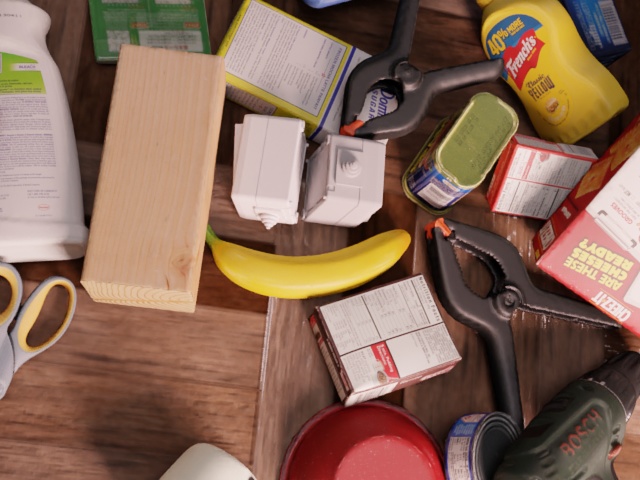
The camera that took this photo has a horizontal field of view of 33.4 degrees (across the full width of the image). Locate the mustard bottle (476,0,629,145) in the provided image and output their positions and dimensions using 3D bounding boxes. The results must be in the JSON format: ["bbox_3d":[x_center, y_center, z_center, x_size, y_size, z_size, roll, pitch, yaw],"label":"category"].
[{"bbox_3d":[0.211,-0.184,1.038,0.058,0.096,0.191,-31,86,-32],"label":"mustard bottle"}]

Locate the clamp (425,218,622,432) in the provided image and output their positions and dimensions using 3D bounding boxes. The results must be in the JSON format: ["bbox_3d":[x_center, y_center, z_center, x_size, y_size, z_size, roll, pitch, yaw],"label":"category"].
[{"bbox_3d":[0.167,0.069,0.997,0.210,0.036,0.164,42,70,-6],"label":"clamp"}]

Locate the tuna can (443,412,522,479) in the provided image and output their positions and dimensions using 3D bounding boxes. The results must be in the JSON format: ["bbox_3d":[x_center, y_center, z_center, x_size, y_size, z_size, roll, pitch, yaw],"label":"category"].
[{"bbox_3d":[0.146,0.195,0.943,0.085,0.034,0.086,12,74,-46],"label":"tuna can"}]

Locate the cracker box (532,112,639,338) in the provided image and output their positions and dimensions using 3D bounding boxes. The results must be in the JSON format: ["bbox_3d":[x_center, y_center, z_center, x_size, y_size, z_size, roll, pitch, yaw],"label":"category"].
[{"bbox_3d":[0.326,-0.024,0.982,0.164,0.072,0.214,34,112,-7],"label":"cracker box"}]

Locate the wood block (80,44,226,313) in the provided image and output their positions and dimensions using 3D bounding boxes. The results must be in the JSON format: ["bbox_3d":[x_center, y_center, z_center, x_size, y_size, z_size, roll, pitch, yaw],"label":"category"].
[{"bbox_3d":[-0.138,-0.051,0.911,0.091,0.090,0.206,7,75,-3],"label":"wood block"}]

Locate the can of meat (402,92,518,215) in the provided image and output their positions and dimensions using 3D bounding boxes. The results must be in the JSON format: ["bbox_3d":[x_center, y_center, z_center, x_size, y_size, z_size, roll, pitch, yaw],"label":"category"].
[{"bbox_3d":[0.132,-0.081,0.999,0.057,0.084,0.102,37,71,-4],"label":"can of meat"}]

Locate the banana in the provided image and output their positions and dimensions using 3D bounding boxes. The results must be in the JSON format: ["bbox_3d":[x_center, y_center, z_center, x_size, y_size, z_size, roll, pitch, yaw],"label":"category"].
[{"bbox_3d":[-0.010,0.019,0.962,0.197,0.037,0.069,3,76,-14],"label":"banana"}]

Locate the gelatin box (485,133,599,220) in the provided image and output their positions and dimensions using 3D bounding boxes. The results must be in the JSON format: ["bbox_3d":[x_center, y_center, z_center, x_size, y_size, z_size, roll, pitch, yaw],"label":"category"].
[{"bbox_3d":[0.212,-0.058,1.023,0.089,0.030,0.073,9,119,-12],"label":"gelatin box"}]

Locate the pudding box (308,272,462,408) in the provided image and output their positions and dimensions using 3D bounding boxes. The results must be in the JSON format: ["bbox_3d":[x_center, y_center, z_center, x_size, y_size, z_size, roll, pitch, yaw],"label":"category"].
[{"bbox_3d":[0.058,0.088,0.957,0.113,0.039,0.090,-16,69,-20],"label":"pudding box"}]

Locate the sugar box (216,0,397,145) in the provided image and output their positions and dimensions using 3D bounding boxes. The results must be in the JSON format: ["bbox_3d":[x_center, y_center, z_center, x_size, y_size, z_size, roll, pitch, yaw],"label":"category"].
[{"bbox_3d":[-0.010,-0.148,0.999,0.176,0.048,0.093,27,72,-11],"label":"sugar box"}]

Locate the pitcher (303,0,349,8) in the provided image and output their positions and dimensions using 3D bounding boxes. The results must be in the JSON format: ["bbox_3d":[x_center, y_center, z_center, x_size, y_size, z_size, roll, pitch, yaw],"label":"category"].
[{"bbox_3d":[0.080,-0.314,1.028,0.242,0.149,0.145,-21,98,-15],"label":"pitcher"}]

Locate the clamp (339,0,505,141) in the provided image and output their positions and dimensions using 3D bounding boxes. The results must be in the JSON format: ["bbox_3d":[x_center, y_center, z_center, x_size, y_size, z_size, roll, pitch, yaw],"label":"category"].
[{"bbox_3d":[0.088,-0.145,0.980,0.120,0.039,0.171,33,75,8],"label":"clamp"}]

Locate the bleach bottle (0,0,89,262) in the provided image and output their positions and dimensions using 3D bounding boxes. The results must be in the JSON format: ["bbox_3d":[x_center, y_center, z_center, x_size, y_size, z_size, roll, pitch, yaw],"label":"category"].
[{"bbox_3d":[-0.254,-0.109,0.916,0.102,0.068,0.251,-2,75,-15],"label":"bleach bottle"}]

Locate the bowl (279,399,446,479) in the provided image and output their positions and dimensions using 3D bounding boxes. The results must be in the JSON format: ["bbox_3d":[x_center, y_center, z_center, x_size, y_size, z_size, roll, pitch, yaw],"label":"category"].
[{"bbox_3d":[0.048,0.216,0.921,0.162,0.055,0.162,3,77,-14],"label":"bowl"}]

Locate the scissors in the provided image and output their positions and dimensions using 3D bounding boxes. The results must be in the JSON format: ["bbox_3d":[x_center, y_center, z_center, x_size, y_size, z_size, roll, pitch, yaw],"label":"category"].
[{"bbox_3d":[-0.277,0.104,0.872,0.096,0.016,0.201,42,70,-21],"label":"scissors"}]
